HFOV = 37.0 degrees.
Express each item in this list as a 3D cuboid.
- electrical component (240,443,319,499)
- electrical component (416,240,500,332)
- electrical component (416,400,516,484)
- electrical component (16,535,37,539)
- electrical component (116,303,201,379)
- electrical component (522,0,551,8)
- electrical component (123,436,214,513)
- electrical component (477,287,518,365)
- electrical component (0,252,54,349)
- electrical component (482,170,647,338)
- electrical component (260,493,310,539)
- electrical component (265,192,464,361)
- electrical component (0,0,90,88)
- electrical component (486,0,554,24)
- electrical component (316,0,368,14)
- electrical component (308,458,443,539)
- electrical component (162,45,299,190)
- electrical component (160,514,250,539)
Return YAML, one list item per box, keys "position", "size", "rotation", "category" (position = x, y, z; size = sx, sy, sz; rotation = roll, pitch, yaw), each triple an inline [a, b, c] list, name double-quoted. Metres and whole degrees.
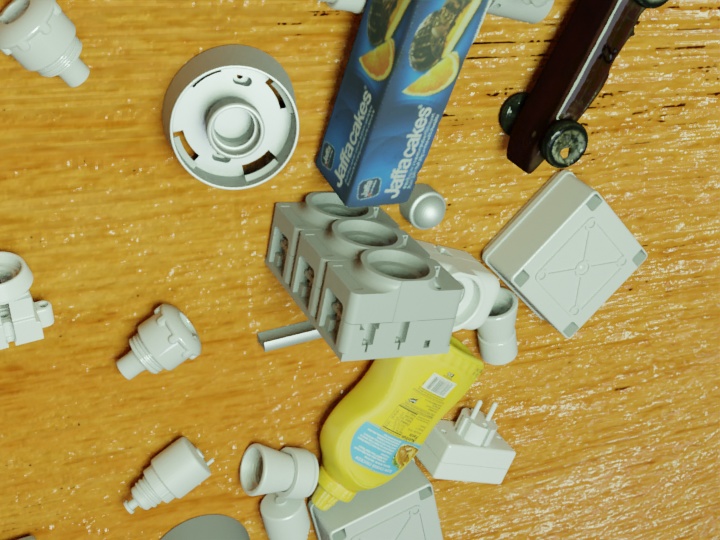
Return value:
- position: [-0.070, 0.175, 0.933]
  size: [0.055, 0.045, 0.045]
  rotation: [13, 110, -34]
  category: "electrical component"
- position: [0.067, 0.014, 0.906]
  size: [0.095, 0.059, 0.053]
  rotation: [12, 110, -33]
  category: "electrical component"
- position: [0.106, 0.156, 1.015]
  size: [0.083, 0.047, 0.075]
  rotation: [12, 110, -33]
  category: "electrical component"
- position: [-0.295, 0.258, 0.848]
  size: [0.096, 0.061, 0.061]
  rotation: [-13, 122, -21]
  category: "electrical component"
- position: [-0.156, 0.059, 0.822]
  size: [0.062, 0.048, 0.048]
  rotation: [-35, 128, 2]
  category: "electrical component"
- position: [0.122, -0.261, 0.747]
  size: [0.056, 0.108, 0.109]
  rotation: [-13, 139, 35]
  category: "electrical component"
- position: [-0.160, 0.172, 0.885]
  size: [0.078, 0.040, 0.040]
  rotation: [-37, 128, -5]
  category: "electrical component"
- position: [0.123, 0.053, 0.971]
  size: [0.044, 0.044, 0.065]
  rotation: [-24, 130, -14]
  category: "electrical component"
- position: [-0.250, 0.021, 0.749]
  size: [0.066, 0.048, 0.055]
  rotation: [-15, 130, -21]
  category: "electrical component"
- position: [0.182, -0.013, 0.954]
  size: [0.108, 0.056, 0.109]
  rotation: [-47, 128, 2]
  category: "electrical component"
- position: [-0.065, 0.232, 0.971]
  size: [0.040, 0.040, 0.078]
  rotation: [-22, 125, -16]
  category: "electrical component"
- position: [0.000, 0.000, 0.804]
  size: [0.089, 0.150, 0.061]
  rotation: [-2, 119, -28]
  category: "electrical component"
- position: [-0.198, -0.143, 0.685]
  size: [0.048, 0.048, 0.062]
  rotation: [-42, 135, -2]
  category: "electrical component"
- position: [0.102, -0.213, 0.806]
  size: [0.081, 0.043, 0.043]
  rotation: [4, 114, -30]
  category: "electrical component"
- position: [-0.017, -0.200, 0.755]
  size: [0.061, 0.035, 0.035]
  rotation: [1, 116, -26]
  category: "electrical component"
- position: [0.017, 0.243, 1.011]
  size: [0.109, 0.056, 0.108]
  rotation: [-23, 125, -16]
  category: "electrical component"
- position: [-0.090, -0.107, 0.765]
  size: [0.099, 0.064, 0.099]
  rotation: [-5, 116, -11]
  category: "electrical component"
- position: [-0.138, 0.274, 0.955]
  size: [0.099, 0.064, 0.099]
  rotation: [-15, 136, -15]
  category: "electrical component"
